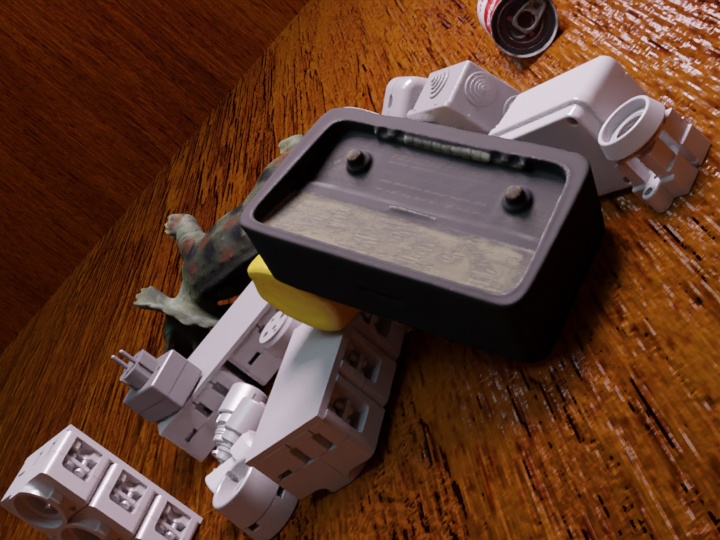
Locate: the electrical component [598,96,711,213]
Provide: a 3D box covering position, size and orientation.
[{"bbox_3d":[0.188,-0.079,0.693,0.048,0.055,0.066,-19,36,59],"label":"electrical component"}]

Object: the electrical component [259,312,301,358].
[{"bbox_3d":[-0.059,0.068,1.000,0.045,0.055,0.045,-44,19,19],"label":"electrical component"}]

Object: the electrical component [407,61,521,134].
[{"bbox_3d":[0.102,-0.140,0.952,0.048,0.100,0.100,-65,19,-7],"label":"electrical component"}]

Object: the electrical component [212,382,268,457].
[{"bbox_3d":[-0.116,0.142,1.013,0.040,0.040,0.078,-26,30,52],"label":"electrical component"}]

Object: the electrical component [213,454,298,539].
[{"bbox_3d":[-0.083,0.179,0.849,0.055,0.047,0.055,-44,19,19],"label":"electrical component"}]

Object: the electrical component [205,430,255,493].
[{"bbox_3d":[-0.096,0.169,0.905,0.055,0.045,0.045,-50,18,1],"label":"electrical component"}]

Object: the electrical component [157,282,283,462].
[{"bbox_3d":[-0.125,0.095,1.095,0.186,0.060,0.105,-51,18,1],"label":"electrical component"}]

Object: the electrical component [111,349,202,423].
[{"bbox_3d":[-0.208,0.103,1.048,0.066,0.077,0.047,-30,27,48],"label":"electrical component"}]

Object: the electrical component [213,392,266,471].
[{"bbox_3d":[-0.106,0.151,0.971,0.078,0.040,0.040,-57,19,-17],"label":"electrical component"}]

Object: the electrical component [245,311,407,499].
[{"bbox_3d":[-0.020,0.094,0.840,0.089,0.062,0.150,-37,22,36],"label":"electrical component"}]

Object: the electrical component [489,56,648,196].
[{"bbox_3d":[0.153,-0.093,0.770,0.057,0.078,0.113,-56,18,-24],"label":"electrical component"}]

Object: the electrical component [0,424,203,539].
[{"bbox_3d":[-0.233,0.219,0.962,0.089,0.150,0.061,-35,22,39],"label":"electrical component"}]

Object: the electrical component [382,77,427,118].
[{"bbox_3d":[0.076,-0.155,1.042,0.059,0.095,0.053,-150,68,-72],"label":"electrical component"}]

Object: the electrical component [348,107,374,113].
[{"bbox_3d":[0.015,-0.139,1.169,0.064,0.099,0.099,-52,17,18],"label":"electrical component"}]
